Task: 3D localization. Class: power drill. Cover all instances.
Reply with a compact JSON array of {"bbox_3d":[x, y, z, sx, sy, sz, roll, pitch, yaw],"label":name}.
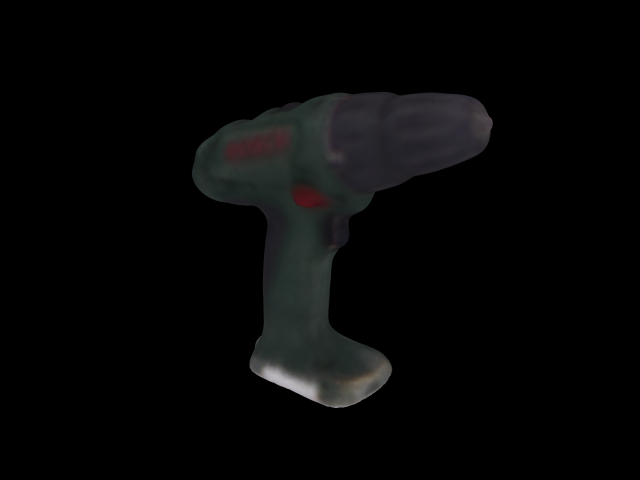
[{"bbox_3d":[0.004,0.001,0.400,0.228,0.208,0.076,13,22,36],"label":"power drill"}]
